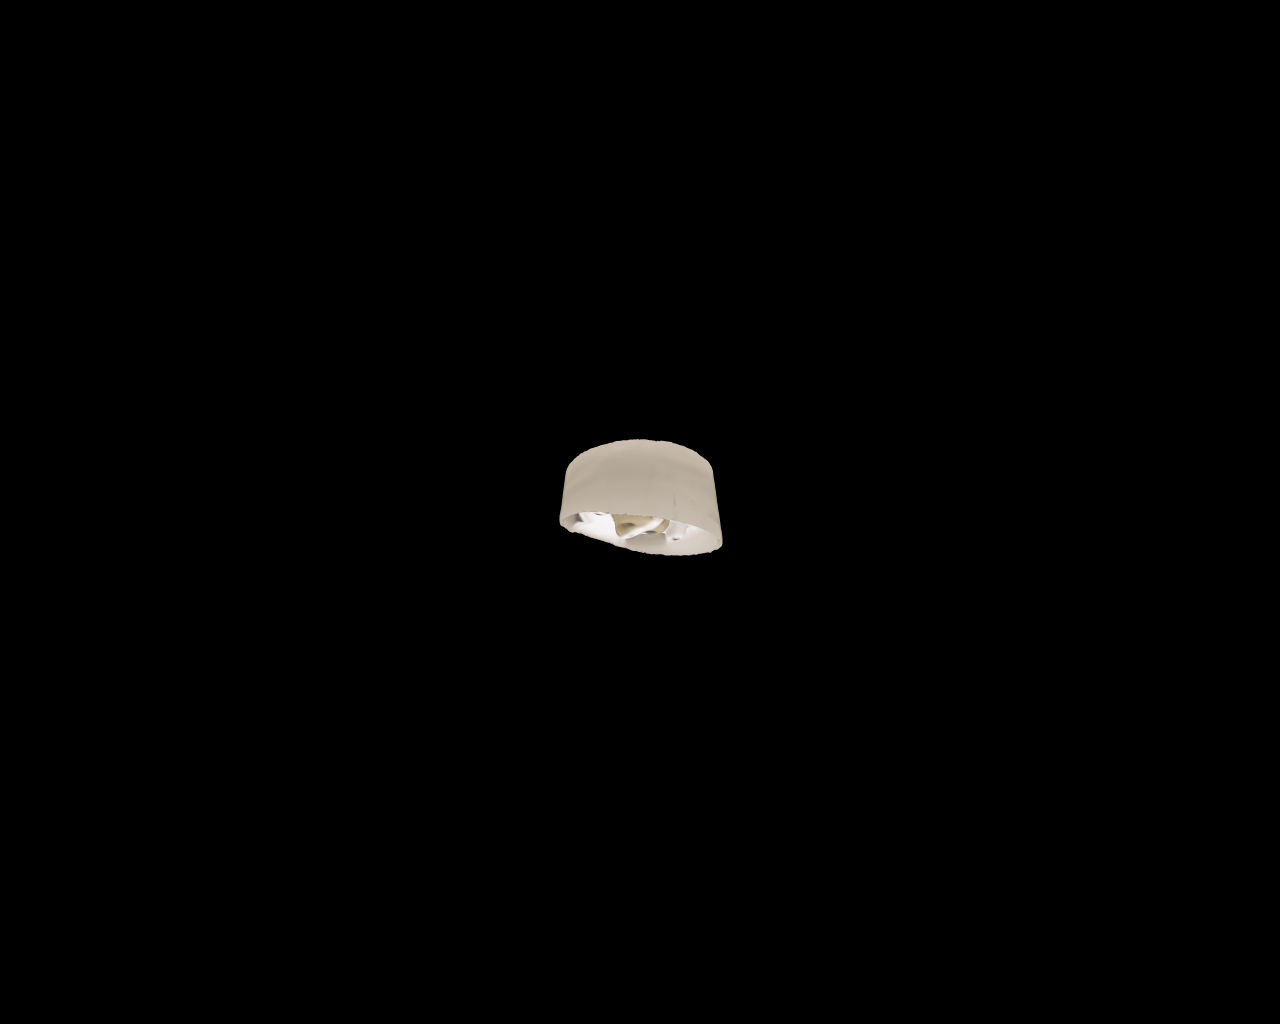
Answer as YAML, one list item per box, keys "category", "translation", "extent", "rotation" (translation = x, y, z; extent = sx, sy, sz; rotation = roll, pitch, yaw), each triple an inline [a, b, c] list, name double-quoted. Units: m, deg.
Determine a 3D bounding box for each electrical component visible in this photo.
- category: "electrical component"
  translation: [0.001, -0.003, 0.650]
  extent: [0.099, 0.064, 0.099]
  rotation: [0, -24, 0]
